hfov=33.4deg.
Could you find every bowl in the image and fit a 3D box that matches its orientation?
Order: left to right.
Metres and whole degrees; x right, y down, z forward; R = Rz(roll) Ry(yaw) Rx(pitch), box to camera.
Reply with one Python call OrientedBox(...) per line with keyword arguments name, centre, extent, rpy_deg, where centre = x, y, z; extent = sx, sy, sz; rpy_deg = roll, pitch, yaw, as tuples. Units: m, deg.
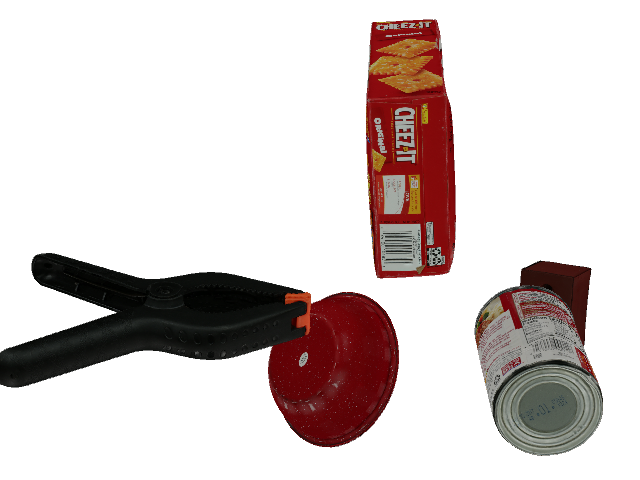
OrientedBox(name="bowl", centre=(-0.001, 0.124, 1.074), extent=(0.162, 0.162, 0.055), rpy_deg=(0, -17, 43))

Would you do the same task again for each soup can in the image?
OrientedBox(name="soup can", centre=(0.138, 0.081, 0.682), extent=(0.068, 0.068, 0.102), rpy_deg=(0, 24, 2))

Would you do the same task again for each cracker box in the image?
OrientedBox(name="cracker box", centre=(0.081, -0.089, 0.950), extent=(0.072, 0.164, 0.213), rpy_deg=(-2, 27, 6))

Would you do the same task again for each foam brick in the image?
OrientedBox(name="foam brick", centre=(0.217, 0.063, 0.995), extent=(0.053, 0.078, 0.051), rpy_deg=(9, 14, 31))

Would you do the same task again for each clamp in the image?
OrientedBox(name="clamp", centre=(-0.114, 0.046, 0.740), extent=(0.209, 0.036, 0.164), rpy_deg=(-3, 25, -12))
